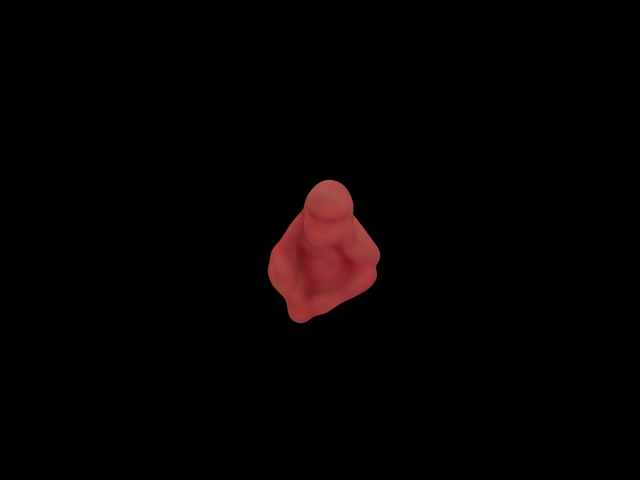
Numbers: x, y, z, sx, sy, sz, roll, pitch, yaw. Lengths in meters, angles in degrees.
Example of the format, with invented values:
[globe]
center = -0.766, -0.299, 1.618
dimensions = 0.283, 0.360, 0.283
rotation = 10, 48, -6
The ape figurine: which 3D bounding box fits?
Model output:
[ape figurine]
center = 0.004, 0.001, 0.400
dimensions = 0.077, 0.092, 0.076
rotation = 5, 36, 8
